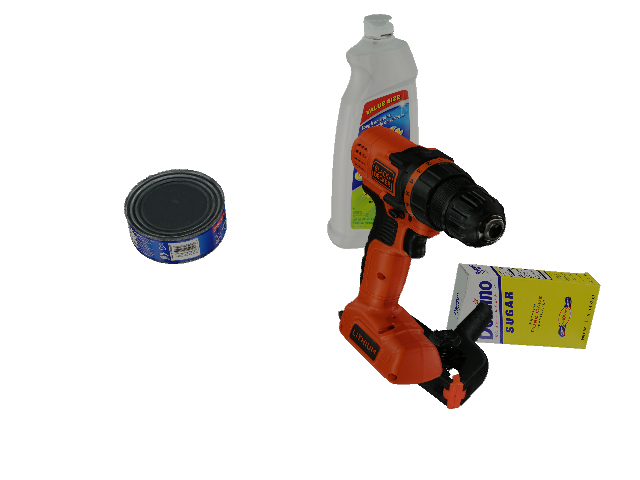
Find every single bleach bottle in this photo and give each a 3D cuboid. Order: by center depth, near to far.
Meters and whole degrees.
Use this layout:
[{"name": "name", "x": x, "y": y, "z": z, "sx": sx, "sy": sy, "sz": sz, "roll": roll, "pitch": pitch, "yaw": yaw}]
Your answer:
[{"name": "bleach bottle", "x": 0.056, "y": -0.119, "z": 1.164, "sx": 0.102, "sy": 0.251, "sz": 0.068, "roll": -6, "pitch": 26, "yaw": -9}]

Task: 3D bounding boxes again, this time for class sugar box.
[{"name": "sugar box", "x": 0.254, "y": 0.083, "z": 1.339, "sx": 0.176, "sy": 0.093, "sz": 0.048, "roll": 3, "pitch": 19, "yaw": -13}]

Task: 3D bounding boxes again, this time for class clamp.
[{"name": "clamp", "x": 0.129, "y": 0.104, "z": 1.047, "sx": 0.120, "sy": 0.039, "sz": 0.171, "roll": -7, "pitch": 30, "yaw": -8}]

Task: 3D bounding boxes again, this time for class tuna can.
[{"name": "tuna can", "x": -0.124, "y": -0.020, "z": 0.918, "sx": 0.086, "sy": 0.086, "sz": 0.034, "roll": 0, "pitch": -44, "yaw": 2}]

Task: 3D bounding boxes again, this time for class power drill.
[{"name": "power drill", "x": 0.076, "y": 0.018, "z": 0.860, "sx": 0.057, "sy": 0.188, "sz": 0.185, "roll": -4, "pitch": 26, "yaw": -26}]
